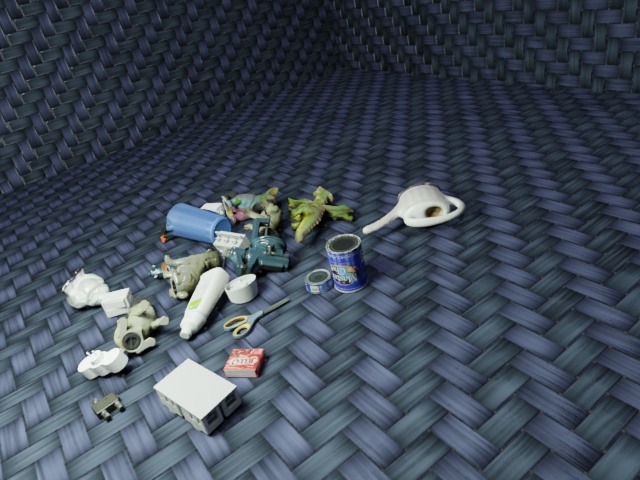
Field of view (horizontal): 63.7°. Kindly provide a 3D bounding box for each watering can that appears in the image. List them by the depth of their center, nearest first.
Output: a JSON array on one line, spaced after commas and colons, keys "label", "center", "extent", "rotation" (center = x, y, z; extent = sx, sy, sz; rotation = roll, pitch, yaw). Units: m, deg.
[{"label": "watering can", "center": [0.309, -0.104, 1.743], "extent": [0.347, 0.102, 0.229], "rotation": [-9, 28, 5]}]

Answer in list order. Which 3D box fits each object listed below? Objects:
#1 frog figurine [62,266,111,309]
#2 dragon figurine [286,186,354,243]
[{"label": "frog figurine", "center": [-0.757, 0.178, 1.714], "extent": [0.159, 0.121, 0.140], "rotation": [26, 23, -3]}, {"label": "dragon figurine", "center": [0.006, -0.094, 1.864], "extent": [0.243, 0.119, 0.418], "rotation": [-7, 30, -6]}]
